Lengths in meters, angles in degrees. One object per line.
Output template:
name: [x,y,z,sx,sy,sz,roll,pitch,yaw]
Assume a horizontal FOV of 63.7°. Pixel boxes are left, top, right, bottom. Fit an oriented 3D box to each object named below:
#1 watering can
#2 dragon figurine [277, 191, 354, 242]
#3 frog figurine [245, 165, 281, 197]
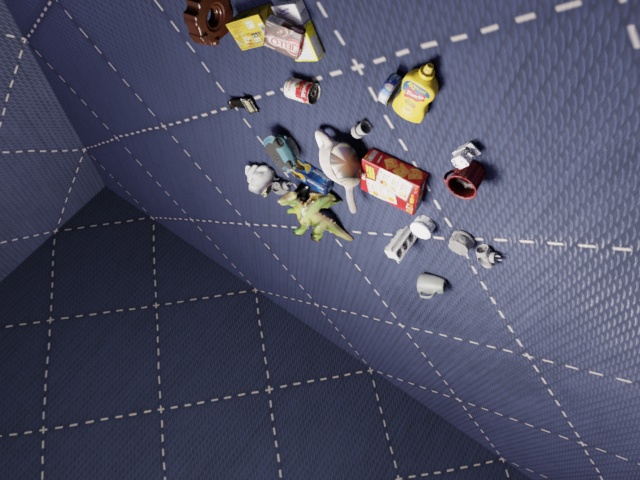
watering can: [0.082,-0.230,1.790,0.343,0.104,0.226,62,172,-18]
dragon figurine: [0.006,-0.107,2.134,0.409,0.125,0.238,14,146,-21]
frog figurine: [-0.271,-0.277,2.249,0.160,0.124,0.135,43,123,10]
